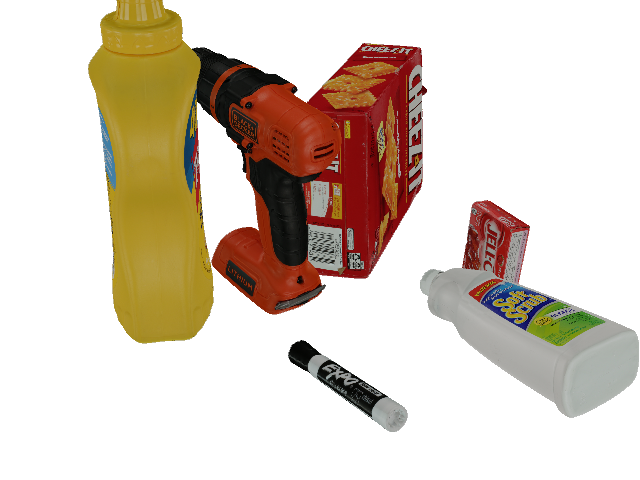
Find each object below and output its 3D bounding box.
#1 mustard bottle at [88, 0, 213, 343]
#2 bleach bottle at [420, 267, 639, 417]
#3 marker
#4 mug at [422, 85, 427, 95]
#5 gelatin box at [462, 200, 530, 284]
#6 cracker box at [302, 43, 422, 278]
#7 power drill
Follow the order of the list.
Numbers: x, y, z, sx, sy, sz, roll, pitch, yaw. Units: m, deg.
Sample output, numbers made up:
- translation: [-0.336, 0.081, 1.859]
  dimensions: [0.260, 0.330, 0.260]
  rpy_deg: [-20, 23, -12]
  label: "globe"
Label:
- translation: [-0.091, -0.047, 0.575]
  dimensions: [0.058, 0.192, 0.096]
  rpy_deg: [-3, 30, -5]
  label: "mustard bottle"
- translation: [0.182, 0.082, 1.041]
  dimensions: [0.102, 0.068, 0.251]
  rpy_deg: [-20, 28, -29]
  label: "bleach bottle"
- translation: [0.015, 0.098, 0.738]
  dimensions: [0.020, 0.020, 0.121]
  rpy_deg: [0, 17, -36]
  label: "marker"
- translation: [0.085, -0.149, 1.293]
  dimensions: [0.093, 0.081, 0.117]
  rpy_deg: [19, 26, 32]
  label: "mug"
- translation: [0.200, 0.008, 1.227]
  dimensions: [0.030, 0.089, 0.073]
  rpy_deg: [-11, 32, -28]
  label: "gelatin box"
- translation: [0.045, -0.083, 1.033]
  dimensions: [0.072, 0.164, 0.213]
  rpy_deg: [7, 27, 17]
  label: "cracker box"
- translation: [-0.055, -0.048, 0.855]
  dimensions: [0.057, 0.188, 0.185]
  rpy_deg: [-23, 41, -29]
  label: "power drill"
